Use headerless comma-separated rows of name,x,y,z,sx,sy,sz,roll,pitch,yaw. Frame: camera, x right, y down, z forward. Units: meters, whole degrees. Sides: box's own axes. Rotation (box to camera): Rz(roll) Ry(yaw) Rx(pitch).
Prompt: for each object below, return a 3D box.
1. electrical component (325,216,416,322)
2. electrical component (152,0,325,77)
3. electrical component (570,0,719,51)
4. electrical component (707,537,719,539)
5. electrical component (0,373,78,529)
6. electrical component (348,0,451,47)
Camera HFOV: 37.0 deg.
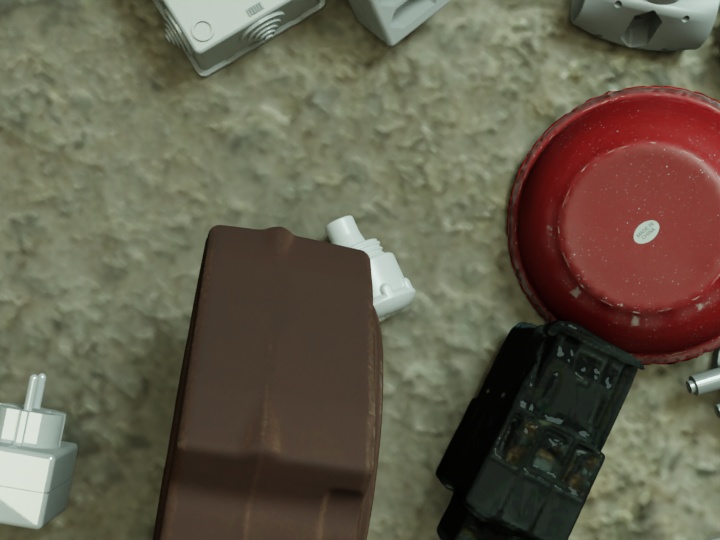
electrical component,0.000,0.000,0.616,0.048,0.048,0.062,-24,82,-5
electrical component,-0.078,-0.174,0.619,0.100,0.048,0.099,-32,90,-5
electrical component,0.170,-0.166,0.621,0.077,0.079,0.043,11,68,-3
electrical component,0.246,0.181,0.616,0.095,0.054,0.059,-11,87,-4
electrical component,-0.183,0.094,0.586,0.047,0.066,0.076,10,86,-3
electrical component,0.003,-0.186,0.617,0.047,0.083,0.075,-39,52,-5
